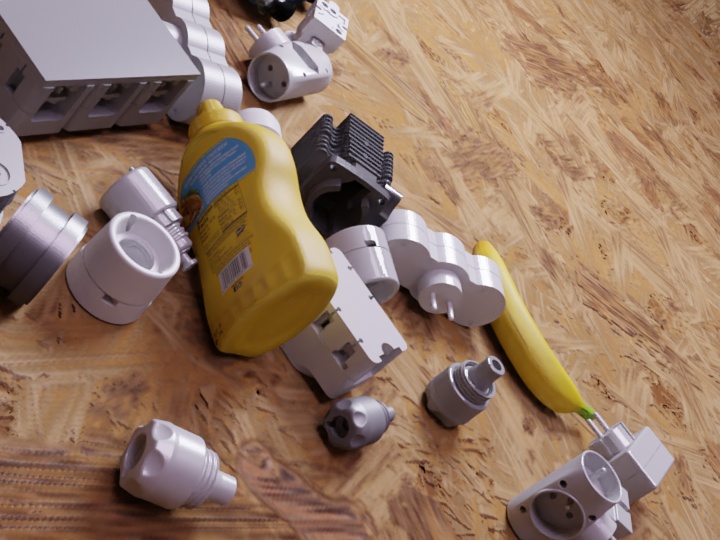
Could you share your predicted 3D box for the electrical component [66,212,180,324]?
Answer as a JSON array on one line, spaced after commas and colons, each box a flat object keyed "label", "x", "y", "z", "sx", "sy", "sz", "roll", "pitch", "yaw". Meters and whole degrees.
[{"label": "electrical component", "x": -0.144, "y": -0.002, "z": 0.659, "sx": 0.055, "sy": 0.047, "sz": 0.055, "roll": 32, "pitch": 34, "yaw": -25}]

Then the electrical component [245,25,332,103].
[{"label": "electrical component", "x": -0.073, "y": -0.189, "z": 0.962, "sx": 0.079, "sy": 0.043, "sz": 0.077, "roll": 51, "pitch": 31, "yaw": 7}]

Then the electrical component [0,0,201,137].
[{"label": "electrical component", "x": -0.198, "y": -0.145, "z": 0.738, "sx": 0.089, "sy": 0.062, "sz": 0.150, "roll": 54, "pitch": 31, "yaw": 10}]

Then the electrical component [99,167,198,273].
[{"label": "electrical component", "x": -0.136, "y": -0.032, "z": 0.708, "sx": 0.078, "sy": 0.040, "sz": 0.040, "roll": 50, "pitch": 31, "yaw": 3}]

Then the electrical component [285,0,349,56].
[{"label": "electrical component", "x": -0.044, "y": -0.220, "z": 1.021, "sx": 0.048, "sy": 0.055, "sz": 0.066, "roll": 35, "pitch": 33, "yaw": -21}]

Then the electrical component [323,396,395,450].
[{"label": "electrical component", "x": 0.004, "y": 0.103, "z": 0.737, "sx": 0.061, "sy": 0.035, "sz": 0.035, "roll": -3, "pitch": 57, "yaw": -56}]

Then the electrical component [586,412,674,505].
[{"label": "electrical component", "x": 0.226, "y": 0.158, "z": 0.940, "sx": 0.076, "sy": 0.047, "sz": 0.066, "roll": 53, "pitch": 31, "yaw": 8}]

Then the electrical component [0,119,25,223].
[{"label": "electrical component", "x": -0.232, "y": -0.055, "z": 0.604, "sx": 0.080, "sy": 0.051, "sz": 0.080, "roll": 32, "pitch": 34, "yaw": -25}]

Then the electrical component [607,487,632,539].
[{"label": "electrical component", "x": 0.185, "y": 0.185, "z": 0.860, "sx": 0.055, "sy": 0.048, "sz": 0.066, "roll": 43, "pitch": 30, "yaw": -22}]

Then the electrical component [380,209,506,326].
[{"label": "electrical component", "x": 0.066, "y": 0.011, "z": 0.901, "sx": 0.138, "sy": 0.052, "sz": 0.073, "roll": 29, "pitch": 36, "yaw": -28}]

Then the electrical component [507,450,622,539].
[{"label": "electrical component", "x": 0.164, "y": 0.186, "z": 0.802, "sx": 0.079, "sy": 0.077, "sz": 0.044, "roll": 49, "pitch": 30, "yaw": 2}]

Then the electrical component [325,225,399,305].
[{"label": "electrical component", "x": 0.000, "y": 0.000, "z": 0.831, "sx": 0.055, "sy": 0.055, "sz": 0.047, "roll": 11, "pitch": 50, "yaw": -45}]

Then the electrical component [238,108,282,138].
[{"label": "electrical component", "x": -0.082, "y": -0.094, "z": 0.842, "sx": 0.045, "sy": 0.045, "sz": 0.055, "roll": 25, "pitch": 37, "yaw": -34}]

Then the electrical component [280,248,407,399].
[{"label": "electrical component", "x": -0.021, "y": 0.039, "z": 0.757, "sx": 0.089, "sy": 0.056, "sz": 0.050, "roll": 55, "pitch": 31, "yaw": 11}]

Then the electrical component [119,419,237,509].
[{"label": "electrical component", "x": -0.098, "y": 0.111, "z": 0.592, "sx": 0.062, "sy": 0.043, "sz": 0.043, "roll": 31, "pitch": 35, "yaw": -29}]

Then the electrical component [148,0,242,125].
[{"label": "electrical component", "x": -0.149, "y": -0.173, "z": 0.840, "sx": 0.074, "sy": 0.052, "sz": 0.138, "roll": 10, "pitch": 47, "yaw": -46}]

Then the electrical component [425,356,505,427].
[{"label": "electrical component", "x": 0.083, "y": 0.089, "z": 0.824, "sx": 0.043, "sy": 0.062, "sz": 0.043, "roll": 32, "pitch": 34, "yaw": -25}]
